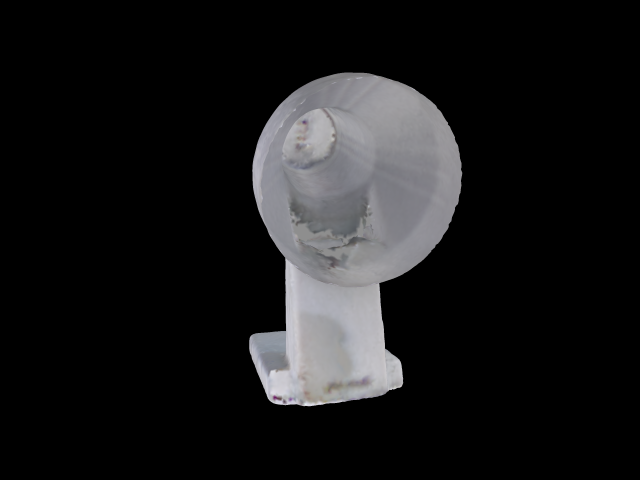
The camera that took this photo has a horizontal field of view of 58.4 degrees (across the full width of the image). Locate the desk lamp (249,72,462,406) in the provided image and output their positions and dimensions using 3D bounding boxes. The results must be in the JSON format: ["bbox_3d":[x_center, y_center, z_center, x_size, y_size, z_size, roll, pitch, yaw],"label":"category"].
[{"bbox_3d":[0.004,0.001,0.400,0.118,0.213,0.203,-1,5,-15],"label":"desk lamp"}]
